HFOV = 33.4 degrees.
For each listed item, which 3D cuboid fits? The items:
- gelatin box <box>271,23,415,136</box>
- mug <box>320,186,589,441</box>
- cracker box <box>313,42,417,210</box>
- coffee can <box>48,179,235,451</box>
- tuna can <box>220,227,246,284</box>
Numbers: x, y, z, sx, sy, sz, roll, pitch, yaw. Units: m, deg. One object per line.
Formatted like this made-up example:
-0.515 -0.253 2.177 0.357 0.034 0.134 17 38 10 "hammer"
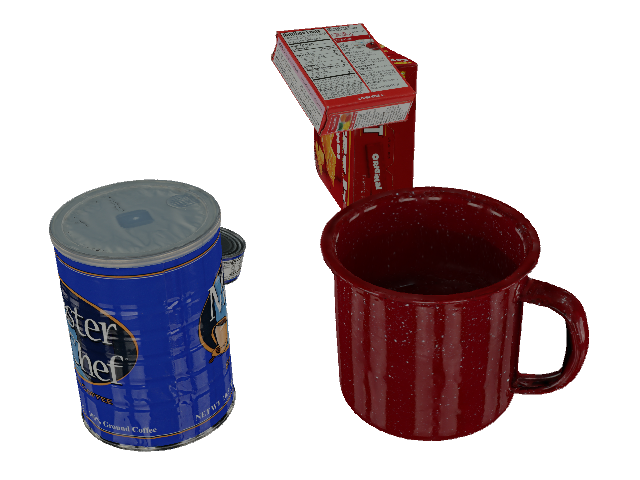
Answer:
0.015 -0.118 0.773 0.073 0.089 0.030 -12 -39 -26 "gelatin box"
0.059 0.035 0.469 0.117 0.081 0.093 10 34 20 "mug"
0.042 -0.121 1.127 0.072 0.164 0.214 -3 18 -9 "cracker box"
-0.109 0.046 0.674 0.103 0.140 0.103 -2 29 1 "coffee can"
-0.118 0.012 1.042 0.086 0.034 0.086 11 21 -4 "tuna can"
